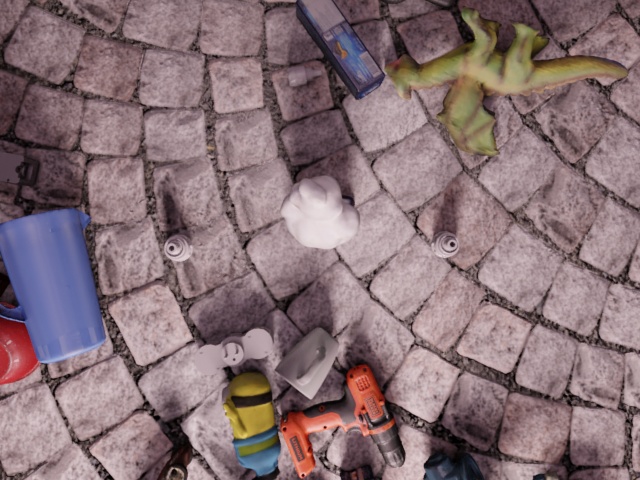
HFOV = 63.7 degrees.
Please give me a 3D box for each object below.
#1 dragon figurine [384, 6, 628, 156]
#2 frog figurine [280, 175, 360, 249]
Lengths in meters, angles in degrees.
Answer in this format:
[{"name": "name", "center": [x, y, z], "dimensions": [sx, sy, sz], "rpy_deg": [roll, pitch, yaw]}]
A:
[{"name": "dragon figurine", "center": [0.319, -0.268, 0.929], "dimensions": [0.410, 0.123, 0.240], "rpy_deg": [21, 104, 2]}, {"name": "frog figurine", "center": [0.003, -0.043, 0.861], "dimensions": [0.137, 0.159, 0.123], "rpy_deg": [24, 90, 0]}]
